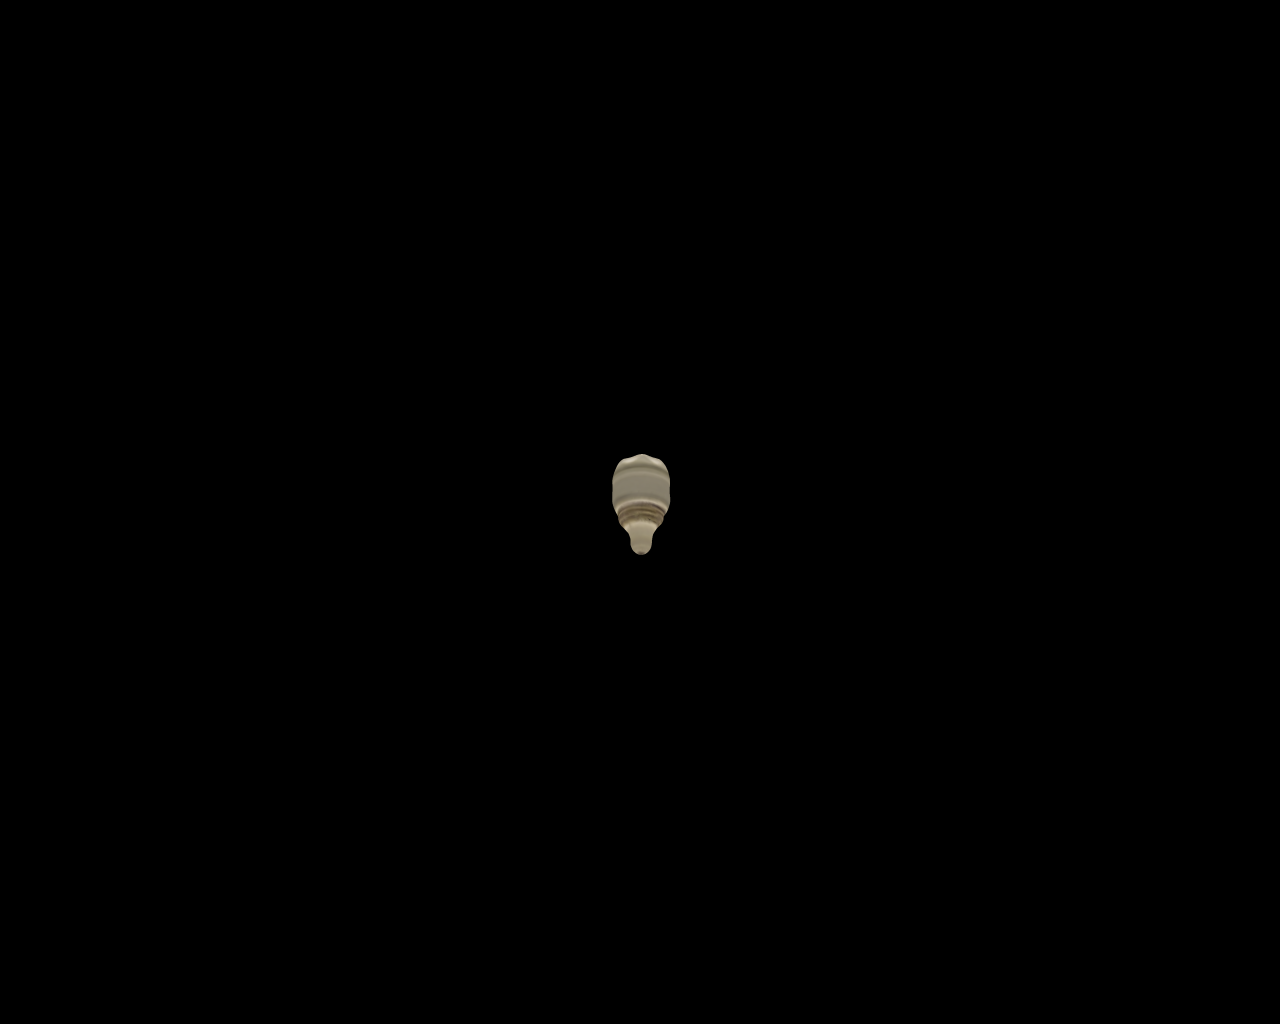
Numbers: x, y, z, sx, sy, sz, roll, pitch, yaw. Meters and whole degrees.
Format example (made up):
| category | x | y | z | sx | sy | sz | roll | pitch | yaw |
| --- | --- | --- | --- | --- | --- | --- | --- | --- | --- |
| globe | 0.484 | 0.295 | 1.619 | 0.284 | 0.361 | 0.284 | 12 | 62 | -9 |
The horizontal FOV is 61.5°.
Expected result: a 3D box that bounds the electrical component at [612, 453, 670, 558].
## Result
| category | x | y | z | sx | sy | sz | roll | pitch | yaw |
| --- | --- | --- | --- | --- | --- | --- | --- | --- | --- |
| electrical component | 0.001 | -0.003 | 0.650 | 0.035 | 0.061 | 0.035 | 0 | -25 | 0 |
